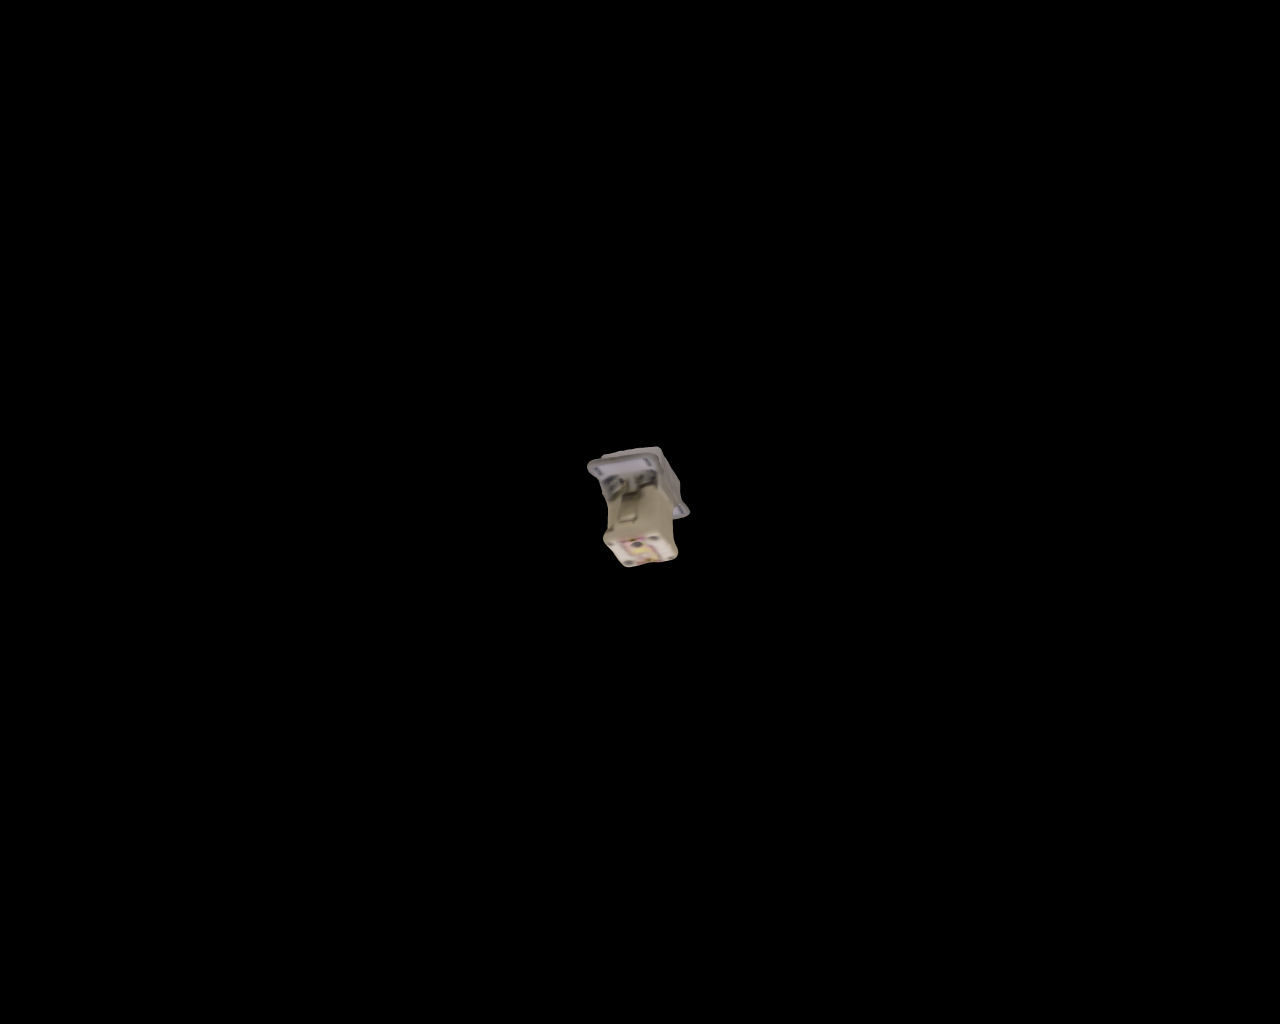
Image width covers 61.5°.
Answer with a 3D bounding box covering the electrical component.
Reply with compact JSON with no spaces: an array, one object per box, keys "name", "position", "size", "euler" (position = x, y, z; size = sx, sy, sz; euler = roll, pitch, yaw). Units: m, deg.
[{"name":"electrical component","position":[0.001,-0.003,0.650],"size":[0.042,0.064,0.081],"euler":[-9,-30,17]}]
